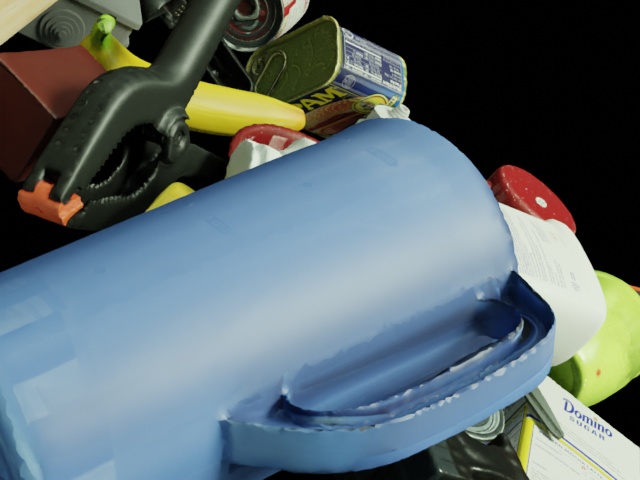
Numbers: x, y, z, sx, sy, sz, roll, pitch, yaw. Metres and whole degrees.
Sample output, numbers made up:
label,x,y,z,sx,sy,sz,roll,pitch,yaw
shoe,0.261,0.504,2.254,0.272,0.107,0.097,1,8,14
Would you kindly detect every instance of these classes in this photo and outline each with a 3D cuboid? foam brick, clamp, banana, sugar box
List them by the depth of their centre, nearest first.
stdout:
label,x,y,z,sx,sy,sz,roll,pitch,yaw
foam brick,-0.153,-0.072,0.605,0.053,0.051,0.078,46,27,10
clamp,-0.092,-0.057,0.617,0.036,0.164,0.209,17,43,21
sugar box,0.147,0.158,0.650,0.093,0.048,0.176,38,24,0
banana,-0.093,-0.097,0.709,0.197,0.070,0.037,16,77,-51
clamp,-0.105,-0.177,0.836,0.120,0.039,0.171,51,13,-36

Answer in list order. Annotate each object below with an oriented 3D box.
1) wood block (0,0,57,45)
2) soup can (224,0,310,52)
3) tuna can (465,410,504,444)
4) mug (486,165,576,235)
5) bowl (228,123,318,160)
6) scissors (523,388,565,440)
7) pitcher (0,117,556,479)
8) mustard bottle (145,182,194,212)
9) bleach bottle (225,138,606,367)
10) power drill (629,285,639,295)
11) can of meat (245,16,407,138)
label,x,y,z,sx,sy,sz,roll,pitch,yaw
wood block,-0.193,-0.174,0.590,0.091,0.090,0.205,21,39,5
soup can,-0.051,-0.207,0.923,0.068,0.069,0.102,39,26,-4
tuna can,0.071,0.098,0.653,0.086,0.034,0.086,31,28,-19
mug,0.140,-0.012,0.856,0.117,0.082,0.093,32,28,-17
bowl,-0.004,0.001,0.678,0.162,0.055,0.162,31,29,-20
scissors,0.092,0.048,0.710,0.096,0.016,0.202,15,34,-20
pitcher,-0.032,0.043,0.432,0.242,0.149,0.145,-23,80,-39
mustard bottle,-0.025,0.055,0.568,0.191,0.058,0.096,38,31,-5
bleach bottle,0.056,-0.004,0.634,0.250,0.068,0.102,23,32,-29
power drill,0.272,0.120,0.856,0.184,0.057,0.188,17,38,-45
can of meat,0.005,-0.123,0.832,0.083,0.102,0.057,16,65,-44
